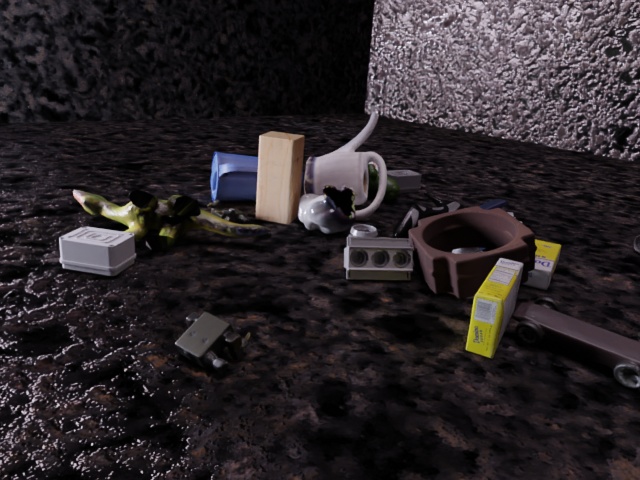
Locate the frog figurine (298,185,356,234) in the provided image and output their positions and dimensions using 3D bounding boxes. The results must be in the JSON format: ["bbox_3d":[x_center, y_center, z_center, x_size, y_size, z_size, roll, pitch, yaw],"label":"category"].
[{"bbox_3d":[0.004,-0.062,1.226,0.157,0.122,0.139,-27,4,41],"label":"frog figurine"}]

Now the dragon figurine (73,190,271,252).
[{"bbox_3d":[-0.325,-0.056,1.124,0.410,0.121,0.245,8,9,-15],"label":"dragon figurine"}]

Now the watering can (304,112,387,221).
[{"bbox_3d":[0.068,-0.200,1.394,0.224,0.102,0.355,-4,58,11],"label":"watering can"}]
